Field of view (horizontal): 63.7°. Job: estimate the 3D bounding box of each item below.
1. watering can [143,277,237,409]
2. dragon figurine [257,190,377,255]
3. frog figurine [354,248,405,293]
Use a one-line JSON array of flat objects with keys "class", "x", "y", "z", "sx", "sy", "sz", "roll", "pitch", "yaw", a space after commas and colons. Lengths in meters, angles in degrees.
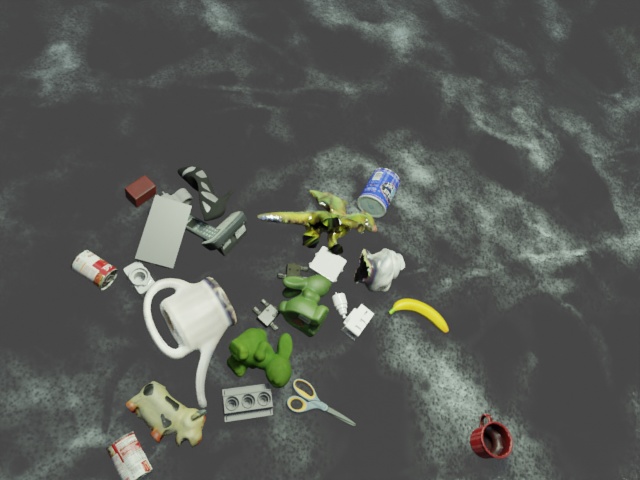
[{"class": "watering can", "x": -0.322, "y": 0.245, "z": 1.376, "sx": 0.227, "sy": 0.102, "sz": 0.349, "roll": -29, "pitch": 85, "yaw": -28}, {"class": "dragon figurine", "x": 0.005, "y": -0.082, "z": 1.638, "sx": 0.409, "sy": 0.120, "sz": 0.248, "roll": 17, "pitch": 29, "yaw": -14}, {"class": "frog figurine", "x": 0.202, "y": 0.094, "z": 1.593, "sx": 0.159, "sy": 0.123, "sz": 0.137, "roll": 3, "pitch": 93, "yaw": -23}]
